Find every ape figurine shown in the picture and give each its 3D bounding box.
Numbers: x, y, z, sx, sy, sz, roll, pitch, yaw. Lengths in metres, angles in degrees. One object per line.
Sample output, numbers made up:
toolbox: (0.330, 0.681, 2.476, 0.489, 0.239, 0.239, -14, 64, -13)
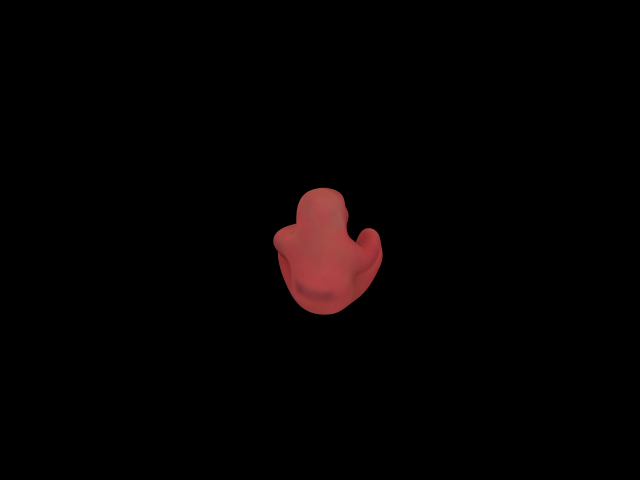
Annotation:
ape figurine: (0.004, 0.001, 0.400, 0.077, 0.092, 0.076, 16, 51, 14)
